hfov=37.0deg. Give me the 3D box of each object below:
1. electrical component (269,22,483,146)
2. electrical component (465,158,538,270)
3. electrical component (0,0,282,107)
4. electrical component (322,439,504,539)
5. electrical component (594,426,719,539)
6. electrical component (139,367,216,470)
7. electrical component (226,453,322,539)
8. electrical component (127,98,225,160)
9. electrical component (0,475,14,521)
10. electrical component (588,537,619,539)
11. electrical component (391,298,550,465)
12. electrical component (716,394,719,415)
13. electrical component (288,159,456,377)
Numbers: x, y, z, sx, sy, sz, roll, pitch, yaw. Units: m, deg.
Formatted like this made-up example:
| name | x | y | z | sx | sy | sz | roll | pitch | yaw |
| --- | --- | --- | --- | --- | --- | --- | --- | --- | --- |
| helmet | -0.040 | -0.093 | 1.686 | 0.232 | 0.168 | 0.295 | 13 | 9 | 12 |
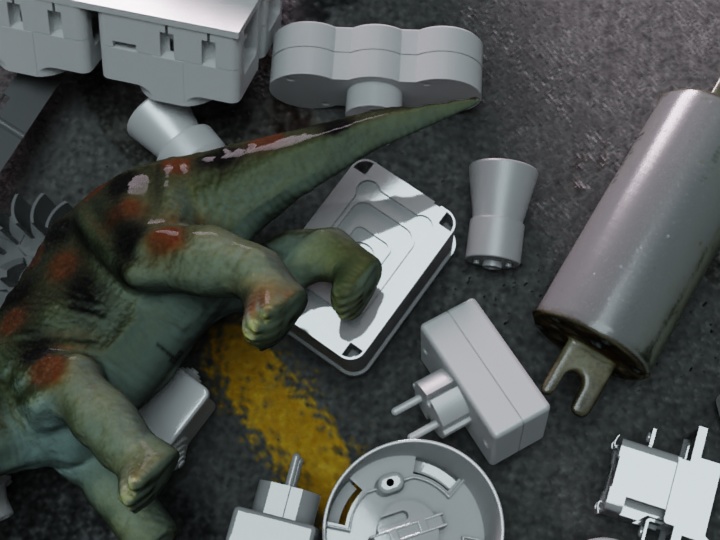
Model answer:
| name | x | y | z | sx | sy | sz | roll | pitch | yaw |
| --- | --- | --- | --- | --- | --- | --- | --- | --- | --- |
| electrical component | 0.010 | -0.115 | 0.700 | 0.138 | 0.052 | 0.073 | 3 | 74 | 3 |
| electrical component | 0.087 | -0.033 | 0.679 | 0.044 | 0.044 | 0.065 | 7 | 79 | 5 |
| electrical component | -0.152 | -0.170 | 0.694 | 0.186 | 0.060 | 0.105 | 12 | 43 | 6 |
| electrical component | 0.028 | 0.150 | 0.613 | 0.099 | 0.064 | 0.099 | 1 | 69 | -4 |
| electrical component | 0.174 | 0.129 | 0.628 | 0.064 | 0.042 | 0.081 | 16 | 74 | 10 |
| electrical component | -0.147 | 0.087 | 0.649 | 0.100 | 0.048 | 0.099 | 35 | 78 | 11 |
| electrical component | -0.045 | 0.144 | 0.619 | 0.047 | 0.065 | 0.076 | 13 | 75 | 6 |
| electrical component | -0.118 | -0.083 | 0.700 | 0.045 | 0.045 | 0.055 | -38 | 76 | -8 |
| electrical component | -0.227 | 0.122 | 0.650 | 0.035 | 0.035 | 0.061 | -28 | 77 | -6 |
| electrical component | 0.136 | 0.181 | 0.611 | 0.055 | 0.047 | 0.055 | -1 | 74 | 2 |
| electrical component | 0.056 | 0.074 | 0.634 | 0.076 | 0.047 | 0.083 | -27 | 62 | -12 |
| electrical component | 0.262 | 0.085 | 0.629 | 0.089 | 0.055 | 0.050 | -10 | 74 | -1 |
| electrical component | 0.000 | 0.000 | 0.664 | 0.078 | 0.057 | 0.113 | 34 | 78 | 11 |
